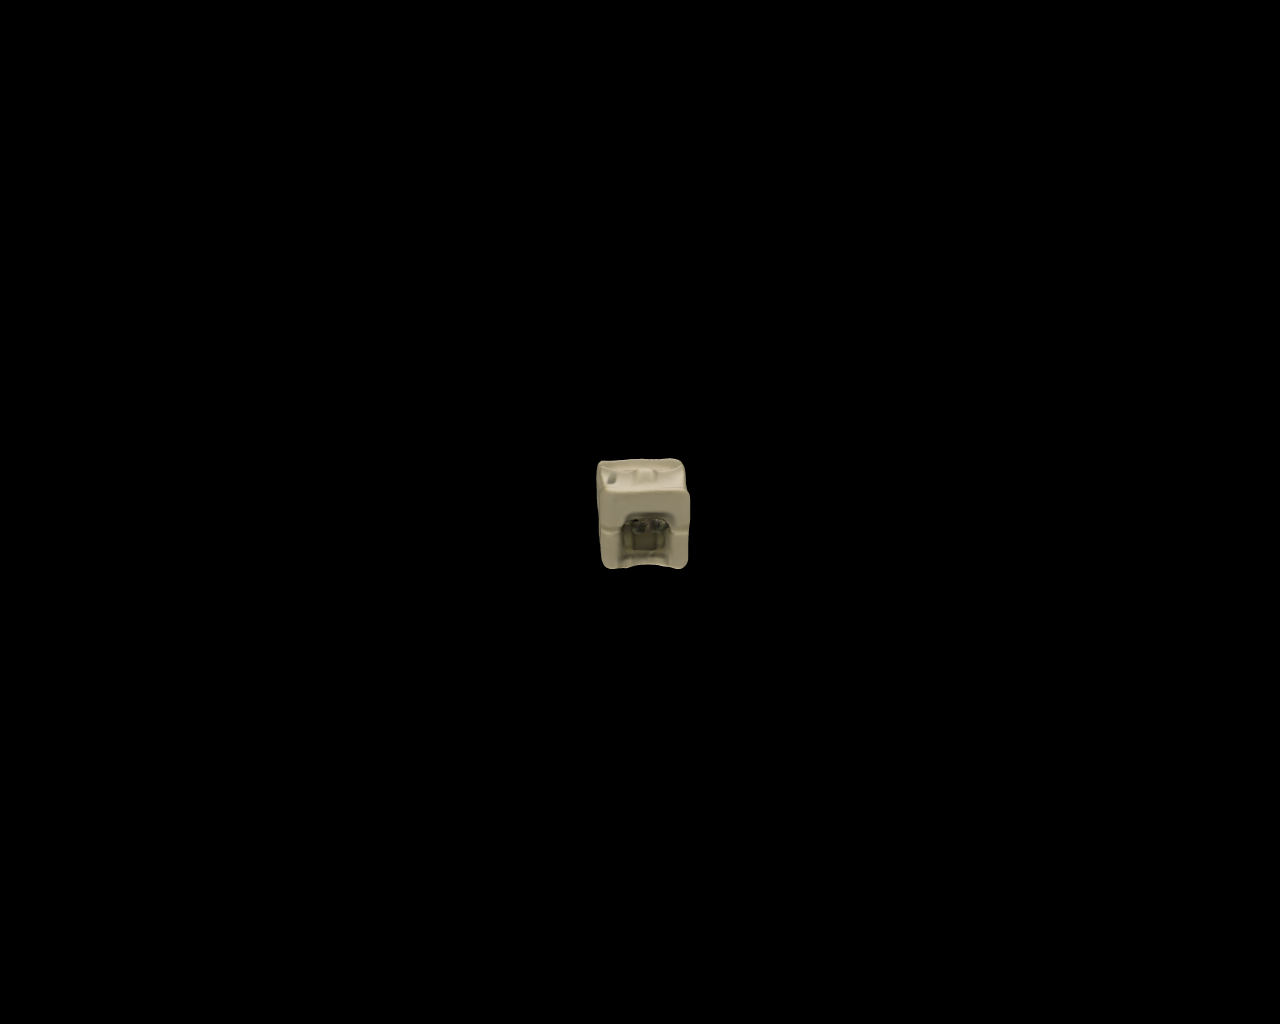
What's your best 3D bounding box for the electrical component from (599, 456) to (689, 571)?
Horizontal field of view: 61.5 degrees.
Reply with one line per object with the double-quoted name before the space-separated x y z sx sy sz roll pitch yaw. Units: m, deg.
"electrical component" 0.001 -0.003 0.650 0.050 0.055 0.089 -1 11 -4
